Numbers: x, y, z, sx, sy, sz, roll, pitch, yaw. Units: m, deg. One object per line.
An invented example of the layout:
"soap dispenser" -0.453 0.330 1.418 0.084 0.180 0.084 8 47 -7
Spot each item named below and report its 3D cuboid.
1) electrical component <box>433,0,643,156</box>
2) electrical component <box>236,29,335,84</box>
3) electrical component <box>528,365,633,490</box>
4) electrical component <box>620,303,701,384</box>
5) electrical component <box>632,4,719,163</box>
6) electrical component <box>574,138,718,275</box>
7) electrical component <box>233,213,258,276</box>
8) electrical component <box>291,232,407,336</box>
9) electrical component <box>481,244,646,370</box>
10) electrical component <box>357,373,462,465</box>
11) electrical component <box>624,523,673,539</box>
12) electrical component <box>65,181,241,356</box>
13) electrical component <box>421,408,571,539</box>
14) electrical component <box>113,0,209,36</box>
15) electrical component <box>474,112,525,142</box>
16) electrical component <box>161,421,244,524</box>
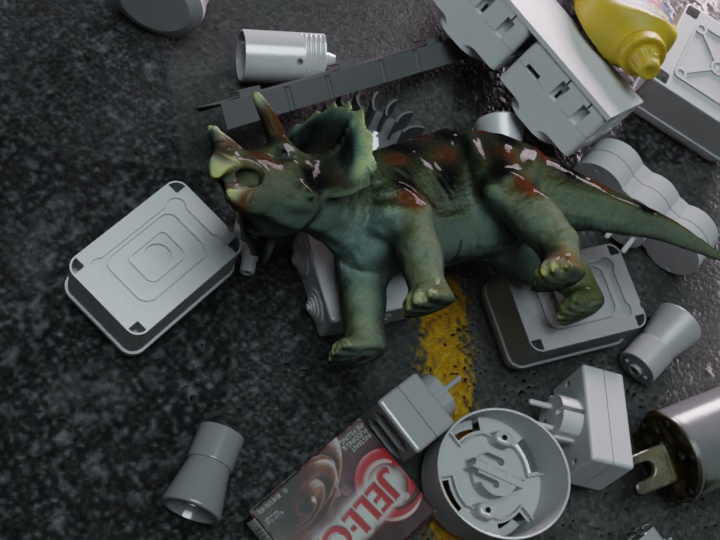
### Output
"electrical component" 0.152 -0.191 0.943 0.186 0.060 0.105 51 32 7
"electrical component" -0.061 -0.179 0.907 0.081 0.043 0.043 -1 69 -18
"electrical component" 0.165 0.119 0.842 0.076 0.047 0.083 16 52 -17
"electrical component" 0.251 0.064 0.907 0.065 0.044 0.044 -42 85 -22
"electrical component" 0.324 -0.176 1.019 0.109 0.056 0.108 32 63 -3
"electrical component" 0.241 -0.045 0.941 0.138 0.052 0.073 42 63 2
"electrical component" -0.083 -0.025 0.843 0.035 0.035 0.061 14 68 -12
"electrical component" 0.000 0.000 0.850 0.100 0.048 0.099 -11 72 -21
"electrical component" 0.165 0.031 0.884 0.113 0.057 0.078 -11 73 -21
"electrical component" 0.046 0.104 0.812 0.077 0.065 0.047 -35 82 -26
"electrical component" 0.221 0.235 0.828 0.081 0.042 0.063 -30 77 -26
"electrical component" -0.153 0.000 0.797 0.078 0.057 0.113 45 63 4
"electrical component" 0.099 0.155 0.807 0.099 0.064 0.099 10 66 -22
"electrical component" -0.160 -0.235 0.879 0.080 0.080 0.051 22 59 -8
"electrical component" 0.123 -0.103 0.933 0.045 0.045 0.055 4 68 -16
"electrical component" -0.108 0.141 0.764 0.044 0.044 0.065 24 59 -7
